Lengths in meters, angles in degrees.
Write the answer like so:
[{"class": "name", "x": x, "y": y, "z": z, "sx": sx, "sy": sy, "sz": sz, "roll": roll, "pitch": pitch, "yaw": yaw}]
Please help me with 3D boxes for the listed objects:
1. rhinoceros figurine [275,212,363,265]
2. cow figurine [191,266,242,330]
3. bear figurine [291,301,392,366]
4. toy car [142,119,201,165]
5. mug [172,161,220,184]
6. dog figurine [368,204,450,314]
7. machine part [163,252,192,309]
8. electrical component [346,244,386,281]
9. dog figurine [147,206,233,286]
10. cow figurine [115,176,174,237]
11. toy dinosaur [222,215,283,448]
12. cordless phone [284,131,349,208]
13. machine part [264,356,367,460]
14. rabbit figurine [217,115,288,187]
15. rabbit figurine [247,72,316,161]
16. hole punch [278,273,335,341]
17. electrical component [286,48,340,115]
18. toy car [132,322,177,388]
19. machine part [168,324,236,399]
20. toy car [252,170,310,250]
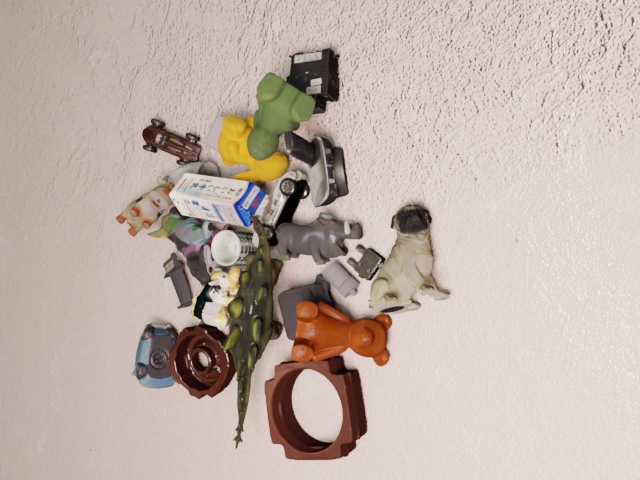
[{"class": "rhinoceros figurine", "x": -0.002, "y": -0.003, "z": 1.156, "sx": 0.190, "sy": 0.073, "sz": 0.112, "roll": -1, "pitch": 90, "yaw": 19}, {"class": "cow figurine", "x": -0.236, "y": 0.121, "z": 1.228, "sx": 0.098, "sy": 0.068, "sz": 0.167, "roll": 19, "pitch": 118, "yaw": -4}, {"class": "bear figurine", "x": 0.047, "y": 0.190, "z": 1.060, "sx": 0.196, "sy": 0.132, "sz": 0.120, "roll": 9, "pitch": 83, "yaw": 4}, {"class": "toy car", "x": -0.394, "y": -0.254, "z": 1.411, "sx": 0.202, "sy": 0.053, "sz": 0.089, "roll": 26, "pitch": 96, "yaw": 29}, {"class": "mug", "x": -0.313, "y": -0.147, "z": 1.349, "sx": 0.107, "sy": 0.081, "sz": 0.109, "roll": 8, "pitch": 128, "yaw": 32}, {"class": "dog figurine", "x": 0.154, "y": 0.039, "z": 1.066, "sx": 0.172, "sy": 0.121, "sz": 0.190, "roll": -20, "pitch": 65, "yaw": 18}, {"class": "machine part", "x": -0.361, "y": 0.107, "z": 1.365, "sx": 0.084, "sy": 0.039, "sz": 0.139, "roll": -37, "pitch": 73, "yaw": 41}, {"class": "electrical component", "x": 0.103, "y": 0.053, "z": 1.128, "sx": 0.094, "sy": 0.021, "sz": 0.063, "roll": 38, "pitch": 105, "yaw": 25}, {"class": "dog figurine", "x": -0.324, "y": 0.013, "z": 1.324, "sx": 0.219, "sy": 0.108, "sz": 0.191, "roll": 2, "pitch": 90, "yaw": 34}, {"class": "cow figurine", "x": -0.433, "y": -0.089, "z": 1.385, "sx": 0.195, "sy": 0.085, "sz": 0.127, "roll": -19, "pitch": 32, "yaw": 48}, {"class": "toy dinosaur", "x": -0.146, "y": 0.184, "z": 1.131, "sx": 0.105, "sy": 0.198, "sz": 0.470, "roll": 3, "pitch": 95, "yaw": 7}, {"class": "cordless phone", "x": -0.017, "y": -0.150, "z": 1.117, "sx": 0.089, "sy": 0.184, "sz": 0.146, "roll": -10, "pitch": 81, "yaw": 23}, {"class": "machine part", "x": -0.010, "y": 0.351, "z": 1.134, "sx": 0.202, "sy": 0.087, "sz": 0.201, "roll": -13, "pitch": 80, "yaw": 29}, {"class": "rabbit figurine", "x": -0.155, "y": -0.188, "z": 1.236, "sx": 0.173, "sy": 0.122, "sz": 0.162, "roll": 33, "pitch": 107, "yaw": 19}, {"class": "rabbit figurine", "x": -0.107, "y": -0.252, "z": 1.137, "sx": 0.121, "sy": 0.159, "sz": 0.170, "roll": 29, "pitch": 97, "yaw": -17}, {"class": "hole punch", "x": -0.024, "y": 0.155, "z": 1.166, "sx": 0.116, "sy": 0.092, "sz": 0.142, "roll": -13, "pitch": 78, "yaw": -1}, {"class": "electrical component", "x": -0.017, "y": -0.350, "z": 1.204, "sx": 0.115, "sy": 0.058, "sz": 0.134, "roll": 4, "pitch": 89, "yaw": 31}, {"class": "toy car", "x": -0.423, "y": 0.294, "z": 1.361, "sx": 0.103, "sy": 0.109, "sz": 0.161, "roll": -23, "pitch": 66, "yaw": 47}, {"class": "machine part", "x": -0.280, "y": 0.290, "z": 1.297, "sx": 0.180, "sy": 0.056, "sz": 0.179, "roll": 1, "pitch": 93, "yaw": 25}, {"class": "toy car", "x": -0.087, "y": -0.066, "z": 1.212, "sx": 0.056, "sy": 0.073, "sz": 0.201, "roll": 32, "pitch": 102, "yaw": 27}]
